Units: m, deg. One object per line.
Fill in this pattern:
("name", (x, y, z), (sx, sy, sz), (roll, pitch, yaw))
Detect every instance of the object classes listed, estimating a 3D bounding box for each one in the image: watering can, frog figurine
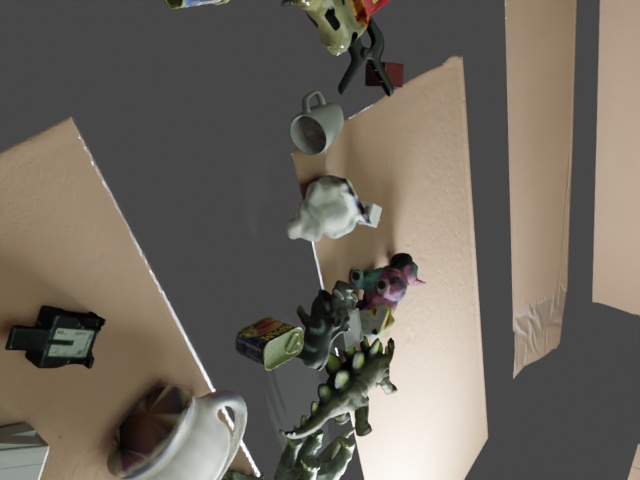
("watering can", (-0.248, 0.376, 0.809), (0.354, 0.104, 0.220), (-51, 133, -29))
("frog figurine", (0.003, -0.052, 1.035), (0.159, 0.125, 0.134), (-29, 139, 0))
